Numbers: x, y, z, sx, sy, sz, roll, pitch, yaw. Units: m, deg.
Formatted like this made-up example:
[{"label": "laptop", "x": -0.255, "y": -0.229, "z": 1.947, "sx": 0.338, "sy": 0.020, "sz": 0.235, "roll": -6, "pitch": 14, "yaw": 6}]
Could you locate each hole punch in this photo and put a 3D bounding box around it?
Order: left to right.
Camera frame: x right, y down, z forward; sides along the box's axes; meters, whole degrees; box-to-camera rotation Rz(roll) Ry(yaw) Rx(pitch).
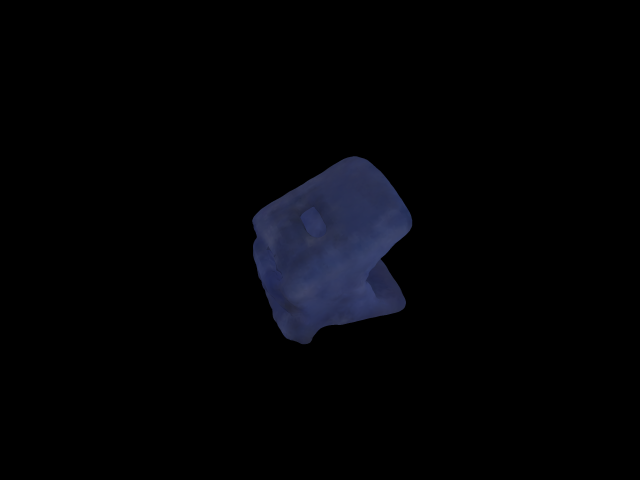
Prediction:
[{"label": "hole punch", "x": 0.004, "y": 0.001, "z": 0.400, "sx": 0.101, "sy": 0.091, "sz": 0.108, "roll": -11, "pitch": 35, "yaw": -15}]
